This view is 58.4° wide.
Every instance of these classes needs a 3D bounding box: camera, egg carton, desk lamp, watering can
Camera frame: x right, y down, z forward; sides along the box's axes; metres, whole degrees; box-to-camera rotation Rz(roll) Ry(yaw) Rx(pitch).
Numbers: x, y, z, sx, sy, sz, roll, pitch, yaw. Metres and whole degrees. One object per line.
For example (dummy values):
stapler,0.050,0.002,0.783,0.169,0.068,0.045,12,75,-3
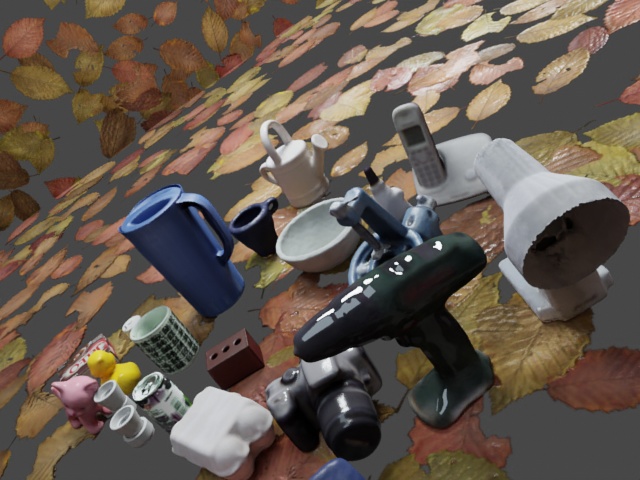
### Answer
camera,0.008,0.201,0.698,0.143,0.101,0.136,-32,29,3
egg carton,-0.132,0.261,0.777,0.149,0.070,0.107,0,43,44
desk lamp,0.254,-0.006,0.652,0.118,0.214,0.203,-30,29,5
watering can,-0.060,-0.177,1.235,0.172,0.194,0.101,-26,30,12

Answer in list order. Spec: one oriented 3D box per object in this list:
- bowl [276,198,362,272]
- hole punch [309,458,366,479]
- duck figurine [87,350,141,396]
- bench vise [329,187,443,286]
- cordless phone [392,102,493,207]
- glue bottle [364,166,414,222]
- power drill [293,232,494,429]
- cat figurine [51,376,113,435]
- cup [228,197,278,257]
bowl,0.009,0.004,1.020,0.167,0.075,0.167,-24,30,16
hole punch,0.027,0.287,0.560,0.109,0.091,0.100,-45,31,-20
duck figurine,-0.381,0.238,1.039,0.104,0.086,0.078,4,46,47
bench vise,0.091,-0.003,0.802,0.121,0.220,0.207,-14,34,30
cordless phone,0.207,-0.153,0.948,0.147,0.185,0.094,-16,33,27
glue bottle,0.112,-0.045,0.892,0.078,0.173,0.037,-40,30,-12
power drill,0.104,0.108,0.633,0.230,0.209,0.075,-40,30,-13
cat figurine,-0.418,0.273,0.989,0.127,0.118,0.067,-6,39,39
cup,-0.115,-0.022,1.159,0.118,0.095,0.091,-45,31,-20
